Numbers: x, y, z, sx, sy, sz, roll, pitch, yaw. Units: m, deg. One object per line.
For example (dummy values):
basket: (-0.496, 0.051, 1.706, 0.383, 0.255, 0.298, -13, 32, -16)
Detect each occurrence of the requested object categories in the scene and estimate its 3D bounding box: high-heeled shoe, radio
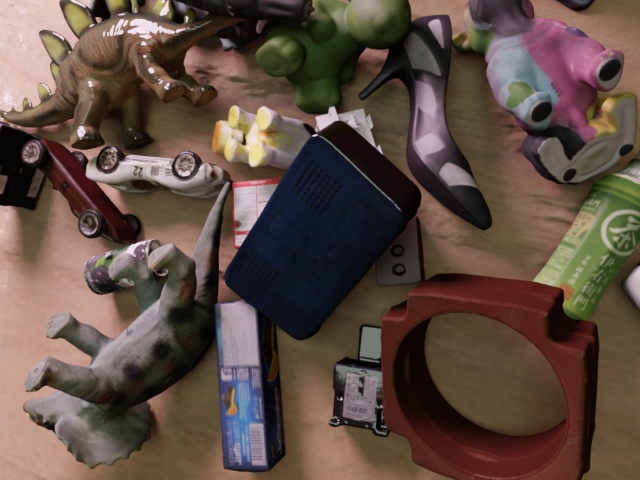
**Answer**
high-heeled shoe: (0.155, -0.141, 0.619, 0.145, 0.086, 0.249, -38, 79, 1)
radio: (-0.001, -0.002, 0.595, 0.131, 0.073, 0.229, 39, 124, 5)

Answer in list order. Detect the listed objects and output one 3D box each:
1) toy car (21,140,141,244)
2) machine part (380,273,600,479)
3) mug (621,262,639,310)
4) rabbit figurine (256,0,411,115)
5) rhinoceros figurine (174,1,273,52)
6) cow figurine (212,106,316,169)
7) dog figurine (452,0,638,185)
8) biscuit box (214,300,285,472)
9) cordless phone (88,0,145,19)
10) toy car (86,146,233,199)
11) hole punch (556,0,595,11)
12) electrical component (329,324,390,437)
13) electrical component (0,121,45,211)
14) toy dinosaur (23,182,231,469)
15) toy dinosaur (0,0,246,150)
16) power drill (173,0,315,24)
toy car: (-0.330, -0.062, 0.743, 0.053, 0.089, 0.202, -45, 77, 8)
machine part: (0.168, 0.140, 0.545, 0.202, 0.087, 0.200, 4, 105, 33)
mug: (0.359, 0.060, 0.529, 0.107, 0.109, 0.081, 42, 101, 28)
rabbit figurine: (0.038, -0.242, 0.632, 0.170, 0.121, 0.159, -8, 48, 38)
rhinoceros figurine: (-0.123, -0.308, 0.711, 0.191, 0.073, 0.112, 15, 88, 17)
cow figurine: (-0.068, -0.123, 0.668, 0.168, 0.098, 0.068, 20, 103, 55)
dog figurine: (0.231, -0.183, 0.590, 0.108, 0.191, 0.219, -33, 43, 14)
biscuit box: (-0.086, 0.176, 0.666, 0.059, 0.062, 0.202, -6, 84, 15)
cordless phone: (-0.319, -0.401, 0.718, 0.089, 0.184, 0.146, -3, 85, 11)
toy car: (-0.215, -0.087, 0.719, 0.202, 0.073, 0.056, 7, 84, 17)
hole punch: (0.280, -0.338, 0.592, 0.116, 0.092, 0.142, 39, 100, 19)
electrical component: (0.056, 0.163, 0.635, 0.075, 0.047, 0.119, 9, 90, 16)
electrical component: (-0.455, -0.109, 0.759, 0.058, 0.134, 0.115, 19, 89, 16)
toy dinosaur: (-0.211, 0.126, 0.675, 0.405, 0.192, 0.131, -40, 37, -4)
toy dinosaur: (-0.295, -0.223, 0.732, 0.472, 0.105, 0.198, -20, 83, 23)
power drill: (-0.090, -0.342, 0.628, 0.232, 0.086, 0.207, 14, 70, 12)
